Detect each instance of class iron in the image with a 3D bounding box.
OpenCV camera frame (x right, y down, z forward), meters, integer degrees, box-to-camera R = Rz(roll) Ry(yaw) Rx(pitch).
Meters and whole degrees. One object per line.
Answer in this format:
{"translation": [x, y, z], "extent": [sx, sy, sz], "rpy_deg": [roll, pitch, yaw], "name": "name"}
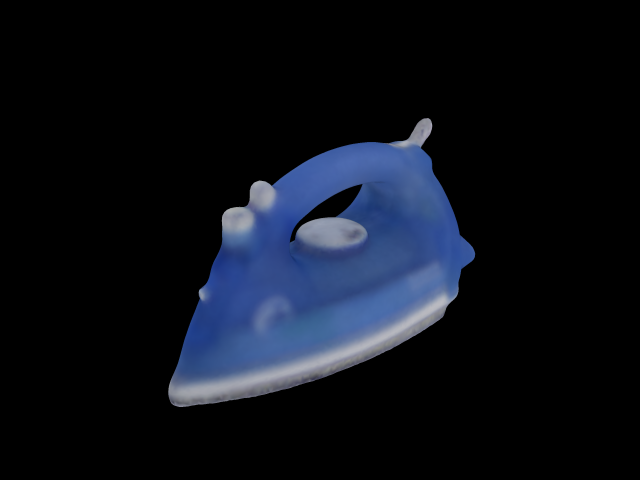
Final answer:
{"translation": [0.004, 0.001, 0.400], "extent": [0.118, 0.141, 0.259], "rpy_deg": [22, 31, 40], "name": "iron"}
